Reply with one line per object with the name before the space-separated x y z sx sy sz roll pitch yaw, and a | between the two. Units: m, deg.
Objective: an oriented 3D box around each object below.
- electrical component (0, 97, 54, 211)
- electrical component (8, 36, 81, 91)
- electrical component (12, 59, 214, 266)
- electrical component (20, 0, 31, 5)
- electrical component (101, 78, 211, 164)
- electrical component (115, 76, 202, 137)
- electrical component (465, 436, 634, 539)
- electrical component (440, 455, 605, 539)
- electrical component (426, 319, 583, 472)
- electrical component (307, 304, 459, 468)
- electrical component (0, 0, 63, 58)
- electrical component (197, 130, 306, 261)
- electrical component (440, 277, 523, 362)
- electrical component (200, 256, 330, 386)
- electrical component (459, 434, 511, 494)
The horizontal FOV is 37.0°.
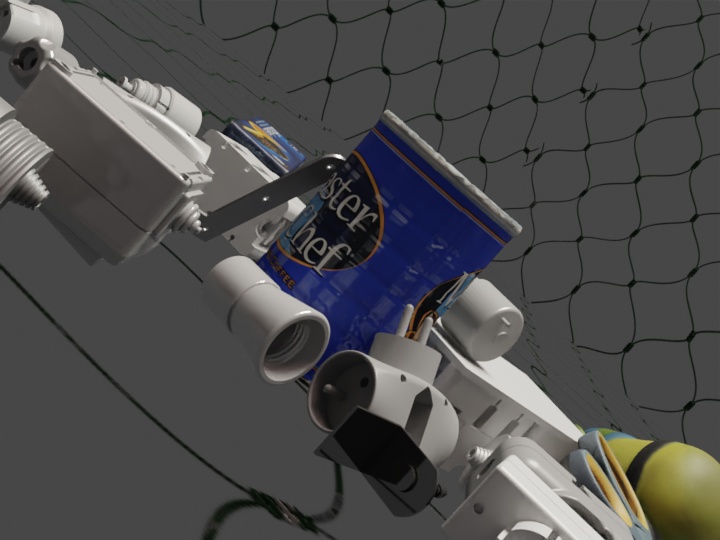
electrical component | -0.157 -0.053 0.422 0.081 0.043 0.043 41 7 -9
electrical component | -0.193 -0.123 0.686 0.035 0.035 0.061 44 6 22
electrical component | -0.117 -0.042 0.499 0.096 0.061 0.061 41 7 -2
electrical component | -0.232 -0.239 0.705 0.062 0.150 0.089 43 7 23
electrical component | -0.140 -0.081 0.672 0.077 0.043 0.079 33 -1 -20
electrical component | -0.162 -0.129 0.858 0.078 0.040 0.040 34 10 -43
electrical component | 0.105 0.143 0.590 0.095 0.053 0.059 42 7 2
electrical component | 0.082 0.139 0.519 0.083 0.047 0.076 43 12 14
electrical component | 0.073 0.089 0.714 0.186 0.060 0.105 35 10 -42
electrical component | 0.019 0.058 0.559 0.043 0.079 0.077 8 -18 42
electrical component | -0.226 -0.159 0.709 0.040 0.040 0.046 44 13 22
electrical component | -0.081 -0.050 0.772 0.089 0.050 0.056 44 8 22
electrical component | 0.066 0.022 0.662 0.040 0.040 0.078 34 10 -47
electrical component | -0.051 0.022 0.544 0.065 0.044 0.044 41 5 37
electrical component | 0.096 0.132 0.646 0.081 0.043 0.043 39 8 -18
